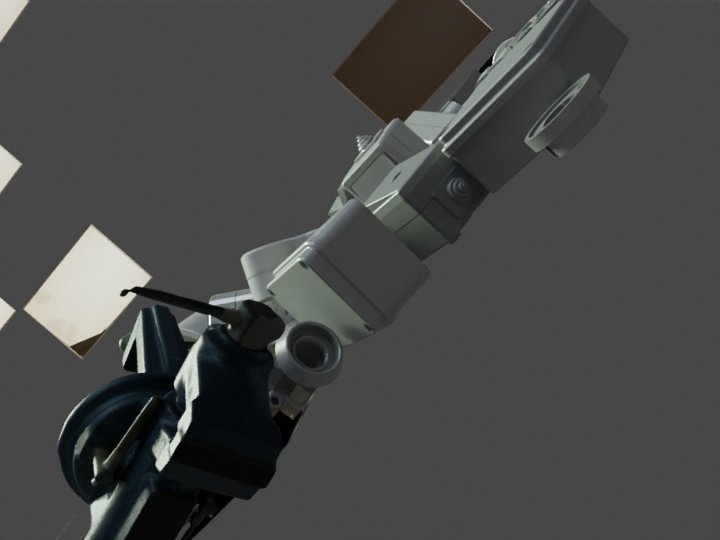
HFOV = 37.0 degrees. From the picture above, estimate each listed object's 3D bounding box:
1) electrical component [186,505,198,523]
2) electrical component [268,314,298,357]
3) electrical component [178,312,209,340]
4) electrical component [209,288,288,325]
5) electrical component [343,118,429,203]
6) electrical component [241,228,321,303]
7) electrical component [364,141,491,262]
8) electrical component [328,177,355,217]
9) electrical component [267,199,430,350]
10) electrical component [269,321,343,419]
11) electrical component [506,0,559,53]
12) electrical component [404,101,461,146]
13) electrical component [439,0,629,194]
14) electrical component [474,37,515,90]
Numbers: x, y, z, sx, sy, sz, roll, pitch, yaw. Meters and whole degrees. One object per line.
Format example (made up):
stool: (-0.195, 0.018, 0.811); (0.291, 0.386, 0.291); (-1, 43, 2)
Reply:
electrical component: (-0.152, 0.162, 0.806); (0.040, 0.078, 0.040); (-40, -7, -6)
electrical component: (-0.045, 0.054, 0.861); (0.055, 0.045, 0.045); (-51, 6, -33)
electrical component: (-0.129, 0.082, 1.031); (0.060, 0.108, 0.108); (-44, 2, -38)
electrical component: (-0.082, 0.052, 0.916); (0.059, 0.053, 0.095); (-11, -21, 14)
electrical component: (0.032, -0.083, 0.953); (0.062, 0.096, 0.061); (-44, 10, 38)
electrical component: (-0.016, 0.004, 0.838); (0.138, 0.073, 0.052); (-18, -5, -5)
electrical component: (0.048, -0.051, 0.777); (0.061, 0.061, 0.096); (-51, 6, -25)
electrical component: (0.010, -0.053, 1.053); (0.063, 0.078, 0.121); (-19, 9, 6)
electrical component: (-0.011, 0.008, 0.749); (0.057, 0.078, 0.113); (-47, 5, -21)
electrical component: (-0.041, 0.066, 0.745); (0.066, 0.048, 0.055); (-53, -1, -40)
electrical component: (0.152, -0.169, 0.813); (0.058, 0.057, 0.078); (-48, 6, -2)
electrical component: (0.086, -0.134, 1.023); (0.075, 0.047, 0.083); (-48, 26, -10)
electrical component: (0.120, -0.123, 0.740); (0.109, 0.056, 0.108); (-44, 7, 42)
electrical component: (0.135, -0.162, 0.907); (0.078, 0.058, 0.057); (-44, 10, 42)
